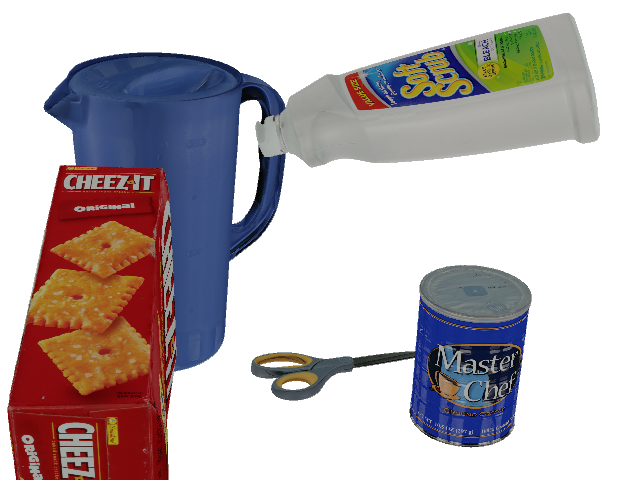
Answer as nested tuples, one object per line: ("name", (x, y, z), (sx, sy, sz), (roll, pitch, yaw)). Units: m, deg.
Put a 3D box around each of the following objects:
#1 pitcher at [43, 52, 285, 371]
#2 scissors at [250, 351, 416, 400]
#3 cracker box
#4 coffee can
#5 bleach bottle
("pitcher", (-0.120, -0.023, 0.856), (0.149, 0.243, 0.144), (11, 27, 18))
("scissors", (0.023, 0.150, 1.207), (0.201, 0.016, 0.096), (1, 24, -8))
("cracker box", (-0.117, 0.080, 0.590), (0.072, 0.164, 0.213), (0, 33, -6))
("coffee can", (0.140, 0.108, 1.009), (0.103, 0.140, 0.103), (2, 25, -1))
("bleach bottle", (0.074, -0.098, 0.804), (0.251, 0.102, 0.068), (-12, -43, 11))
